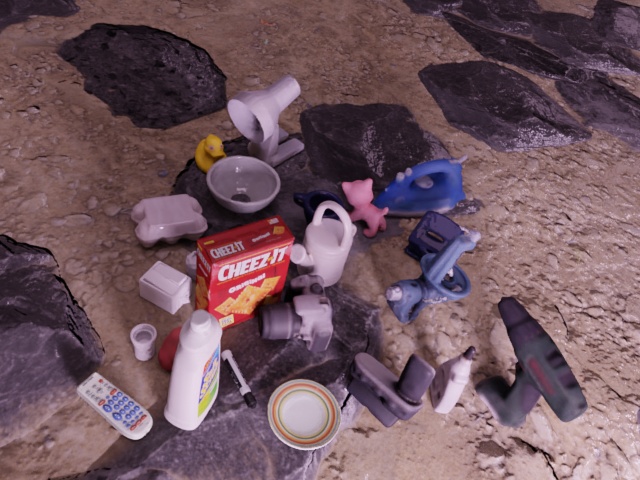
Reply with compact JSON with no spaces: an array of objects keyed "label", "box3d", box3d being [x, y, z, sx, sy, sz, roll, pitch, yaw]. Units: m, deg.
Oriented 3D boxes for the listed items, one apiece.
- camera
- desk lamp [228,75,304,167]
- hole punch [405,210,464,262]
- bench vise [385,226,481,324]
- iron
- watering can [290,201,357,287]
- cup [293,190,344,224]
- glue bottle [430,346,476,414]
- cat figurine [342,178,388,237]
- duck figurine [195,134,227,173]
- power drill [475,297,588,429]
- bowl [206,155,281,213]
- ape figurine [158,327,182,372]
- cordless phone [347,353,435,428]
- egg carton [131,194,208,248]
[{"label":"camera","box3d":[-0.050,0.136,1.109,0.137,0.101,0.143,-1,49,-16]},{"label":"desk lamp","box3d":[-0.125,-0.290,1.401,0.117,0.213,0.204,37,50,19]},{"label":"hole punch","box3d":[0.265,0.002,1.323,0.108,0.091,0.101,32,48,15]},{"label":"bench vise","box3d":[0.239,0.077,1.158,0.121,0.220,0.208,41,51,22]},{"label":"iron","box3d":[0.249,-0.141,1.416,0.259,0.141,0.118,-13,53,-25]},{"label":"watering can","box3d":[0.012,0.006,1.181,0.101,0.194,0.173,26,47,10]},{"label":"cup","box3d":[-0.011,-0.056,1.299,0.117,0.095,0.092,21,46,5]},{"label":"glue bottle","box3d":[0.245,0.244,1.039,0.037,0.173,0.078,9,47,-7]},{"label":"cat figurine","box3d":[0.107,-0.088,1.345,0.127,0.118,0.067,38,50,20]},{"label":"duck figurine","box3d":[-0.261,-0.217,1.386,0.078,0.086,0.104,-18,55,-28]},{"label":"power drill","box3d":[0.369,0.244,1.048,0.076,0.208,0.229,-18,55,-28]},{"label":"bowl","box3d":[-0.178,-0.116,1.323,0.167,0.075,0.167,8,47,-8]},{"label":"ape figurine","box3d":[-0.248,0.189,1.013,0.076,0.092,0.077,-6,50,-20]},{"label":"cordless phone","box3d":[0.130,0.232,1.011,0.147,0.185,0.094,36,50,18]},{"label":"egg carton","box3d":[-0.321,-0.042,1.221,0.151,0.069,0.107,-10,52,-23]}]
